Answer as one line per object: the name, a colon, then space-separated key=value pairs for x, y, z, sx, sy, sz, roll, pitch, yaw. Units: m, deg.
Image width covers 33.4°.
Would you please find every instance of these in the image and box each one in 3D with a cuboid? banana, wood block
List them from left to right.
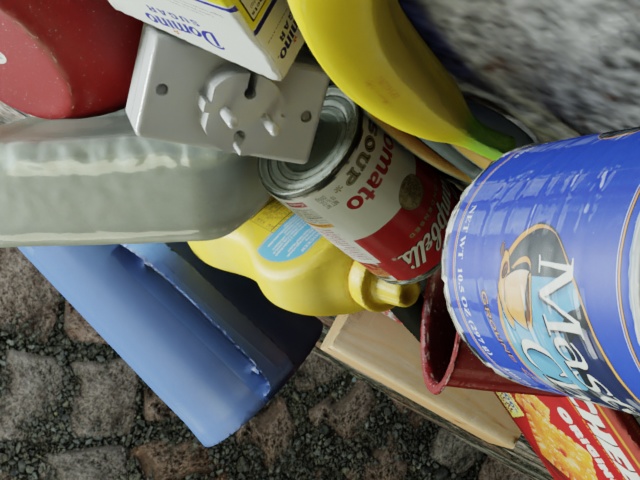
banana: x=0.022 y=-0.082 z=0.377 sx=0.070 sy=0.037 sz=0.197 roll=7 pitch=164 yaw=23
wood block: x=0.114 y=0.121 z=1.083 sx=0.206 sy=0.090 sz=0.091 roll=30 pitch=171 yaw=-3

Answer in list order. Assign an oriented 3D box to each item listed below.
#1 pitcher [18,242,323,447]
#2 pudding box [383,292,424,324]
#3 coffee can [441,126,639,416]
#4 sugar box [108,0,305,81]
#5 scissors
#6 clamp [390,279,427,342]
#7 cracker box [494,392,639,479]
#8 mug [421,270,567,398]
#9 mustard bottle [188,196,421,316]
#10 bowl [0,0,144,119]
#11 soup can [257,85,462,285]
pitcher: x=-0.120 y=0.031 z=0.813 sx=0.243 sy=0.149 sz=0.144 roll=45 pitch=-149 yaw=-8
pudding box: x=0.072 y=0.052 z=0.980 sx=0.090 sy=0.039 sz=0.113 roll=29 pitch=172 yaw=0
coffee can: x=0.116 y=0.011 z=0.370 sx=0.102 sy=0.103 sz=0.140 roll=31 pitch=172 yaw=-14
sugar box: x=-0.065 y=-0.123 z=0.375 sx=0.093 sy=0.048 sz=0.176 roll=27 pitch=175 yaw=19
scissors: x=0.111 y=-0.018 z=0.516 sx=0.201 sy=0.016 sz=0.096 roll=31 pitch=171 yaw=-15
clamp: x=0.044 y=0.025 z=0.803 sx=0.164 sy=0.036 sz=0.210 roll=22 pitch=159 yaw=-8
cracker box: x=0.201 y=0.130 z=0.717 sx=0.164 sy=0.072 sz=0.214 roll=54 pitch=171 yaw=-2
mug: x=0.107 y=0.039 z=0.619 sx=0.081 sy=0.093 sz=0.117 roll=7 pitch=-148 yaw=-7
mustard bottle: x=-0.004 y=0.001 z=0.684 sx=0.192 sy=0.096 sz=0.058 roll=27 pitch=144 yaw=49
bowl: x=-0.145 y=-0.110 z=0.525 sx=0.162 sy=0.055 sz=0.162 roll=25 pitch=154 yaw=13
soup can: x=0.024 y=-0.028 z=0.568 sx=0.069 sy=0.068 sz=0.102 roll=20 pitch=167 yaw=48
